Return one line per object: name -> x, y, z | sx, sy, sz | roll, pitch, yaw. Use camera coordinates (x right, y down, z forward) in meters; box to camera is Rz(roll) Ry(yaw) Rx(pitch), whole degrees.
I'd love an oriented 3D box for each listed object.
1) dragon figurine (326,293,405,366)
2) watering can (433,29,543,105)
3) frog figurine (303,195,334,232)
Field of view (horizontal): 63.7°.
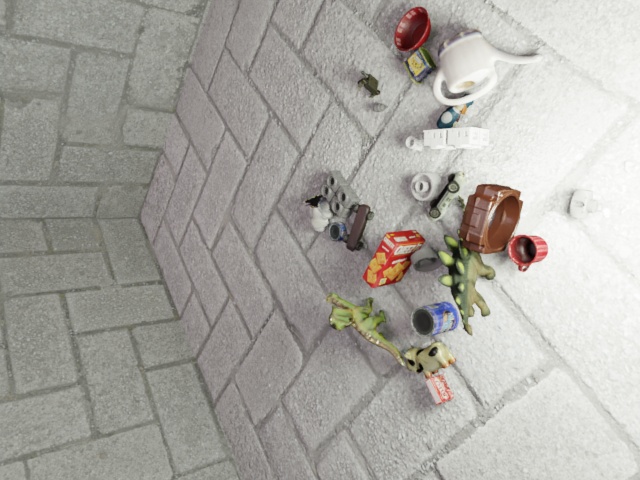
dragon figurine -> 0.140, 0.328, 1.963 | 0.418, 0.242, 0.120 | 54, 131, 50
watering can -> 0.505, -0.567, 1.629 | 0.344, 0.104, 0.227 | -22, 74, 35
frog figurine -> 0.007, -0.114, 2.260 | 0.137, 0.125, 0.156 | 5, 132, 42
